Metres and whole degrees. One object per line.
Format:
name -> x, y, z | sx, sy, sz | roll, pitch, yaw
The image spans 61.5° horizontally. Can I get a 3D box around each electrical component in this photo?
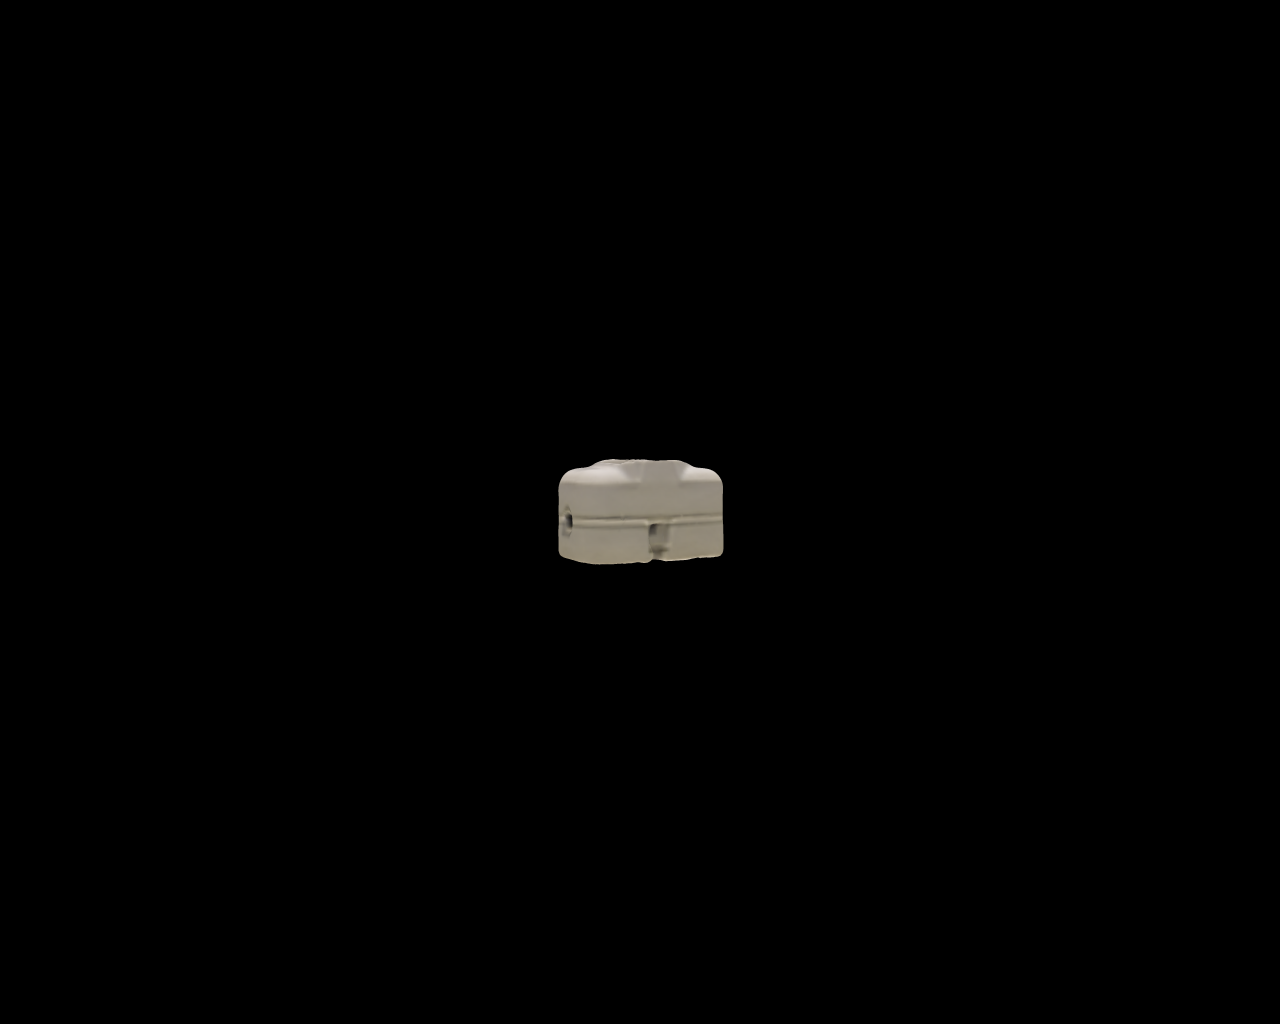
electrical component -> 0.001, -0.003, 0.650 | 0.095, 0.059, 0.053 | -2, 4, -23
